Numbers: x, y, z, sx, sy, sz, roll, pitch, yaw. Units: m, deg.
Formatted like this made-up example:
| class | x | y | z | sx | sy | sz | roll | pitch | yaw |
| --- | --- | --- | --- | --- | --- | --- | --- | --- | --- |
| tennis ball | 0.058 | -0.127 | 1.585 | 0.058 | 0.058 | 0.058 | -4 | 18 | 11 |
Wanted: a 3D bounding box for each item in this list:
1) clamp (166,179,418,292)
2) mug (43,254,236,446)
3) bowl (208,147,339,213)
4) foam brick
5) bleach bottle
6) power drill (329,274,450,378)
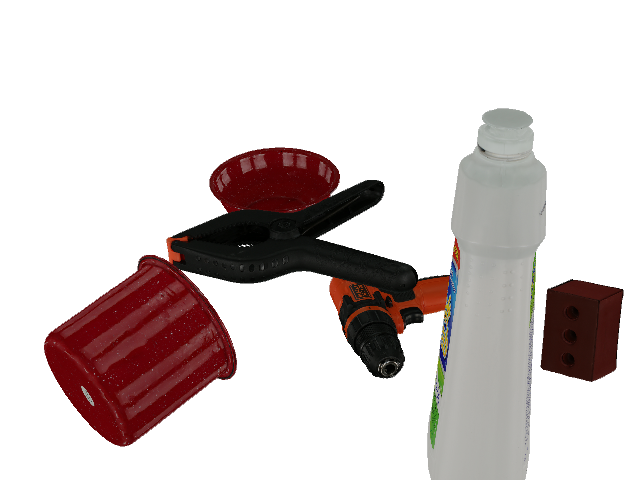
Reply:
| class | x | y | z | sx | sy | sz | roll | pitch | yaw |
| --- | --- | --- | --- | --- | --- | --- | --- | --- | --- |
| clamp | -0.026 | -0.004 | 0.931 | 0.210 | 0.036 | 0.164 | -2 | 31 | 1 |
| mug | -0.116 | 0.071 | 0.653 | 0.081 | 0.093 | 0.117 | -37 | 7 | -28 |
| bowl | -0.056 | -0.055 | 1.328 | 0.162 | 0.055 | 0.162 | -1 | 33 | 1 |
| foam brick | 0.234 | 0.080 | 0.957 | 0.053 | 0.078 | 0.051 | 12 | 18 | 38 |
| bleach bottle | 0.105 | 0.037 | 0.660 | 0.068 | 0.251 | 0.102 | 4 | 30 | 7 |
| power drill | 0.114 | 0.077 | 1.130 | 0.187 | 0.057 | 0.184 | -6 | 28 | -11 |
